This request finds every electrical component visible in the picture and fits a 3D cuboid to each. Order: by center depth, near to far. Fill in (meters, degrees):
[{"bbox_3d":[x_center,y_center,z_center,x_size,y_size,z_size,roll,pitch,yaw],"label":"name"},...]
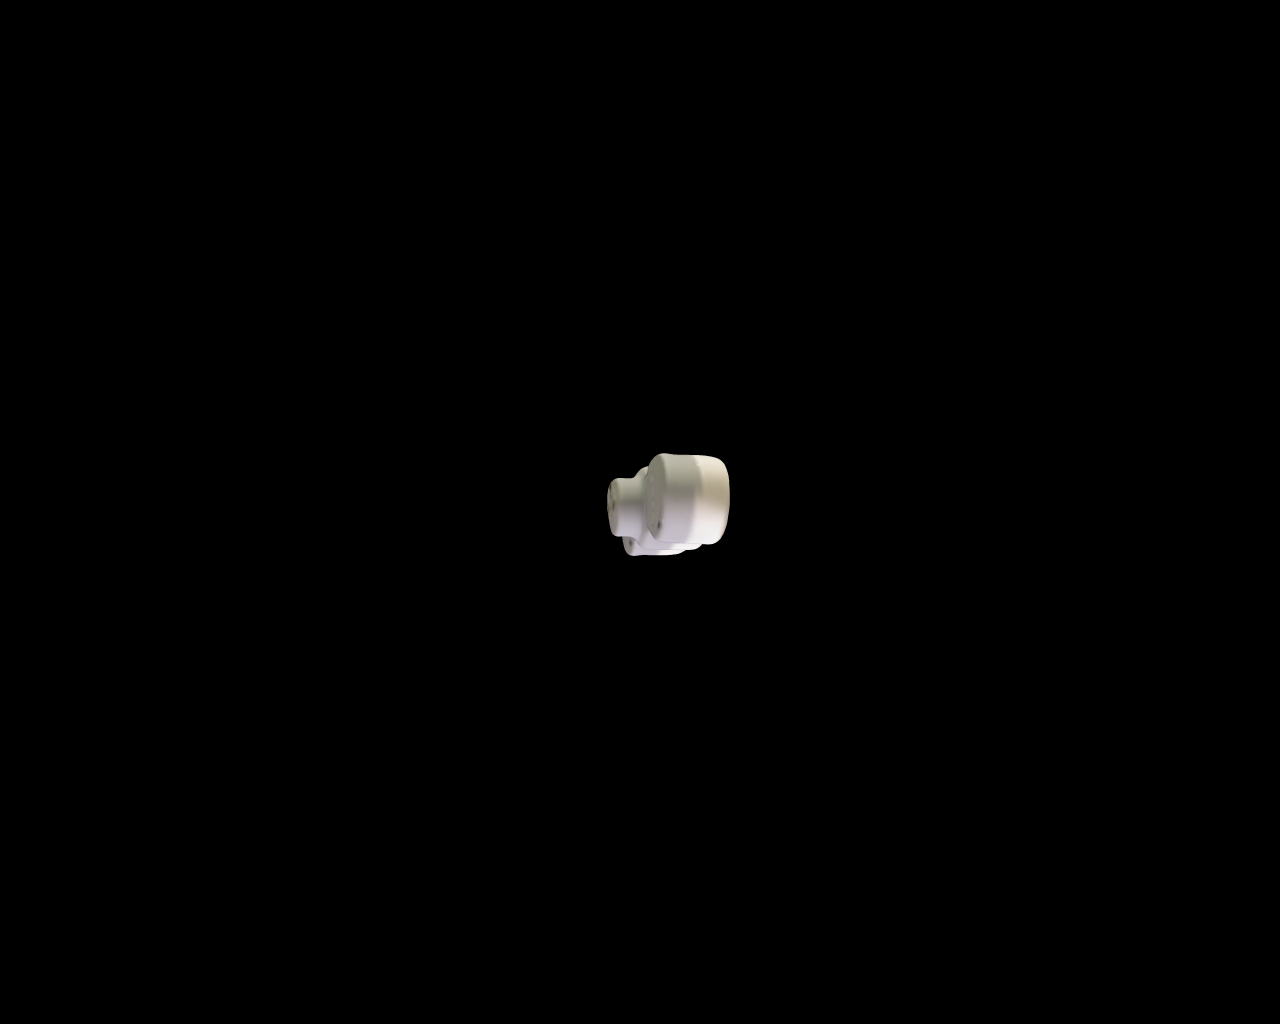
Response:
[{"bbox_3d":[0.001,-0.003,0.650,0.074,0.052,0.138,1,-7,-11],"label":"electrical component"}]
